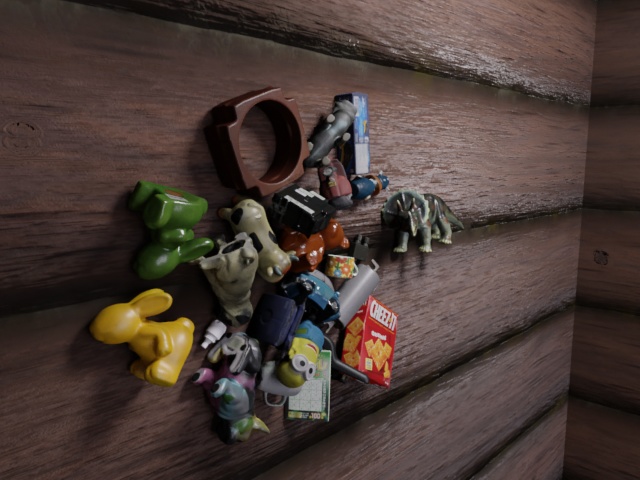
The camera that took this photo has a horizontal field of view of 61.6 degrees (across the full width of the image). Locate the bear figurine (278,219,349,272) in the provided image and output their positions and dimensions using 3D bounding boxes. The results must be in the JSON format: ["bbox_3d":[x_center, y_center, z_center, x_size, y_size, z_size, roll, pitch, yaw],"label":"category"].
[{"bbox_3d":[-0.005,-0.003,1.256,0.196,0.132,0.120,-28,81,-33],"label":"bear figurine"}]

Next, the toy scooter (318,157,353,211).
[{"bbox_3d":[0.034,-0.138,1.287,0.184,0.075,0.135,-32,106,-83],"label":"toy scooter"}]

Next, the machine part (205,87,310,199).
[{"bbox_3d":[-0.127,-0.204,1.127,0.201,0.087,0.200,-36,121,-39],"label":"machine part"}]

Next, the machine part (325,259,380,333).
[{"bbox_3d":[0.081,0.146,1.396,0.243,0.079,0.079,-48,127,-27],"label":"machine part"}]

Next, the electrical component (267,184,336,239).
[{"bbox_3d":[-0.035,-0.066,1.173,0.058,0.115,0.134,-62,166,25],"label":"electrical component"}]

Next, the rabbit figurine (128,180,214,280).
[{"bbox_3d":[-0.286,-0.009,0.995,0.159,0.121,0.170,6,110,-53],"label":"rabbit figurine"}]

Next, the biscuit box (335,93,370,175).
[{"bbox_3d":[0.083,-0.266,1.354,0.059,0.063,0.202,-14,105,-44],"label":"biscuit box"}]

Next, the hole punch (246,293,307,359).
[{"bbox_3d":[-0.097,0.180,1.190,0.092,0.116,0.142,29,73,-14],"label":"hole punch"}]

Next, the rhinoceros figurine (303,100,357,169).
[{"bbox_3d":[0.023,-0.247,1.264,0.073,0.112,0.190,38,81,-11],"label":"rhinoceros figurine"}]

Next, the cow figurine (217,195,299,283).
[{"bbox_3d":[-0.124,0.004,1.132,0.085,0.127,0.194,-38,119,-33],"label":"cow figurine"}]

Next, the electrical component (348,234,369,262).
[{"bbox_3d":[0.105,0.033,1.452,0.063,0.021,0.094,21,80,-46],"label":"electrical component"}]

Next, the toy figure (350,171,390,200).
[{"bbox_3d":[0.129,-0.145,1.426,0.154,0.058,0.064,-20,115,-48],"label":"toy figure"}]

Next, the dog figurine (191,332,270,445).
[{"bbox_3d":[-0.169,0.328,1.153,0.191,0.109,0.219,-53,134,-31],"label":"dog figurine"}]

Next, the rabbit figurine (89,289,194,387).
[{"bbox_3d":[-0.318,0.166,0.965,0.173,0.122,0.162,31,80,-24],"label":"rabbit figurine"}]

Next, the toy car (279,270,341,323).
[{"bbox_3d":[-0.021,0.124,1.288,0.161,0.109,0.103,45,40,-28],"label":"toy car"}]

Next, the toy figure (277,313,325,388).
[{"bbox_3d":[-0.040,0.253,1.220,0.082,0.089,0.180,26,38,-7],"label":"toy figure"}]

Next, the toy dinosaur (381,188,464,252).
[{"bbox_3d":[0.315,-0.073,1.597,0.405,0.131,0.192,-21,112,-49],"label":"toy dinosaur"}]

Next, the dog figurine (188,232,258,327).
[{"bbox_3d":[-0.161,0.094,1.081,0.121,0.172,0.190,-34,112,-26],"label":"dog figurine"}]

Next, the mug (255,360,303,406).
[{"bbox_3d":[-0.106,0.328,1.242,0.107,0.081,0.109,17,94,-36],"label":"mug"}]

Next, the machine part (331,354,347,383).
[{"bbox_3d":[0.043,0.327,1.421,0.138,0.039,0.084,40,76,-44],"label":"machine part"}]
